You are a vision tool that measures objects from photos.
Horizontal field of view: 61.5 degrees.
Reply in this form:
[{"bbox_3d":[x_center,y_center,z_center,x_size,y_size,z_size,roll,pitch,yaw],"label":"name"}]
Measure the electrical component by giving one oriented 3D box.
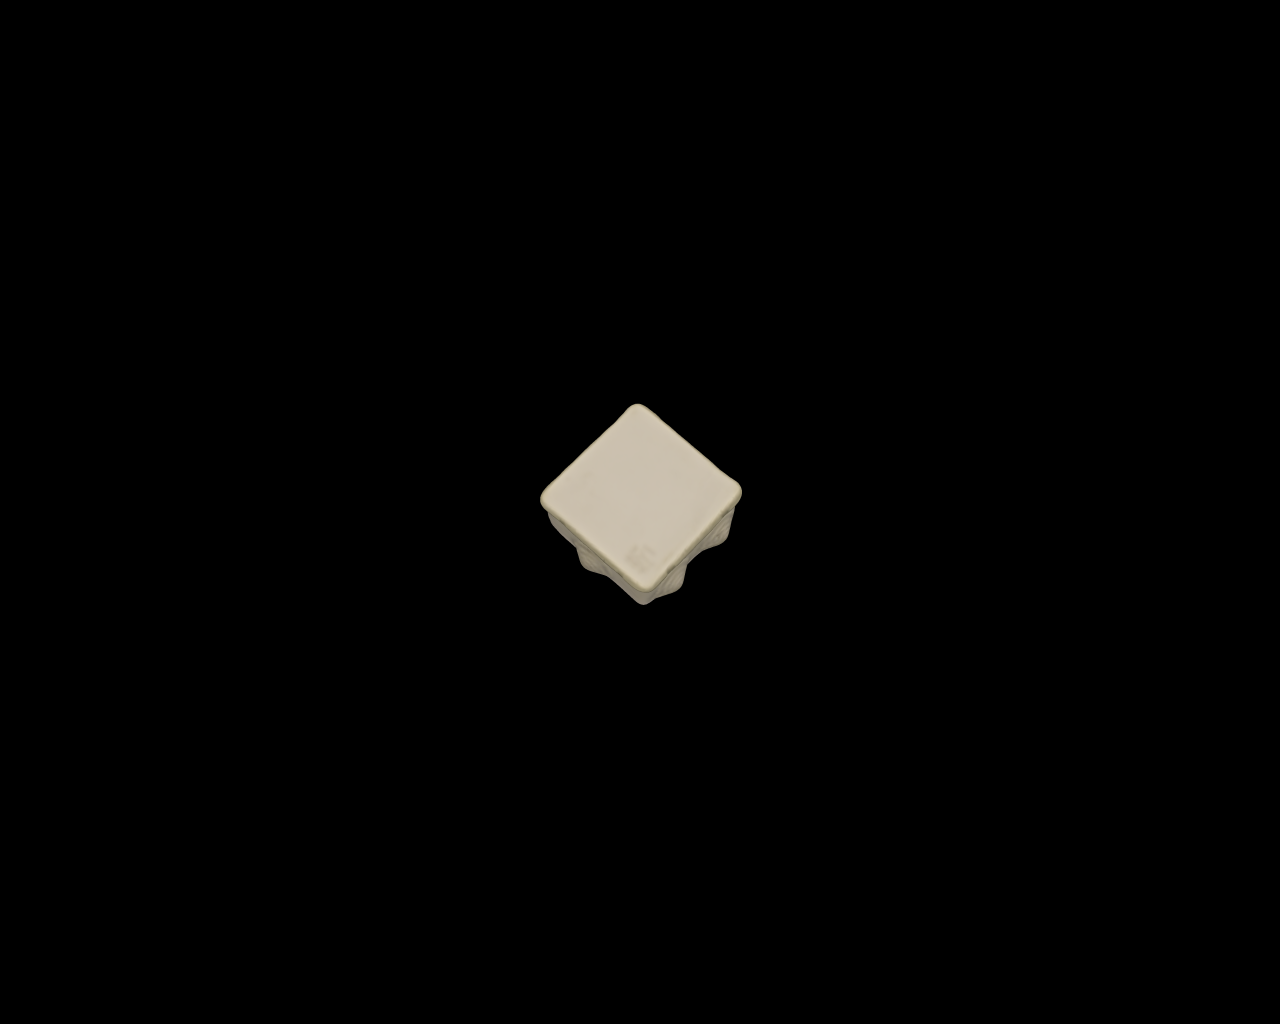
[{"bbox_3d":[0.001,-0.003,0.650,0.100,0.100,0.048,41,-15,14],"label":"electrical component"}]
